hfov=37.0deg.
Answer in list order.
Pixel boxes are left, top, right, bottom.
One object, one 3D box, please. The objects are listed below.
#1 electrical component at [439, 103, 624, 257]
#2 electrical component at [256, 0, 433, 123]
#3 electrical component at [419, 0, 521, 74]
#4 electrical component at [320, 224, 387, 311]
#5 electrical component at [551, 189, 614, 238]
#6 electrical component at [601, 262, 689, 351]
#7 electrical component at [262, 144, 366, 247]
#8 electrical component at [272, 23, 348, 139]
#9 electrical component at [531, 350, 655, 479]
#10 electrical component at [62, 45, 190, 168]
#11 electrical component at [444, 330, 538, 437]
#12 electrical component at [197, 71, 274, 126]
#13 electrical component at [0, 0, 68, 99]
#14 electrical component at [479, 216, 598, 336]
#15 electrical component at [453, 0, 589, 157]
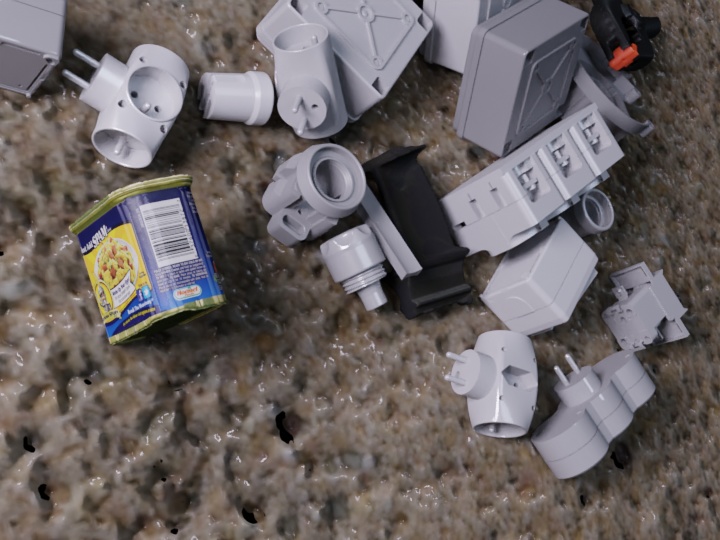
[{"bbox_3d":[0.148,-0.074,0.921,0.150,0.089,0.061,-35,95,-39],"label":"electrical component"},{"bbox_3d":[-0.011,-0.195,0.872,0.109,0.056,0.108,43,53,-16],"label":"electrical component"},{"bbox_3d":[0.105,-0.243,0.938,0.056,0.108,0.109,26,48,23],"label":"electrical component"},{"bbox_3d":[0.000,0.000,0.816,0.043,0.043,0.062,-27,92,-39],"label":"electrical component"},{"bbox_3d":[0.201,-0.048,0.978,0.040,0.046,0.040,13,66,-32],"label":"electrical component"},{"bbox_3d":[0.261,0.039,0.993,0.064,0.042,0.081,-37,95,-35],"label":"electrical component"},{"bbox_3d":[-0.032,-0.061,0.807,0.058,0.057,0.078,37,55,-20],"label":"electrical component"},{"bbox_3d":[-0.040,-0.132,0.806,0.079,0.044,0.077,-78,161,-48],"label":"electrical component"},{"bbox_3d":[0.190,0.106,0.909,0.138,0.052,0.073,-38,97,-39],"label":"electrical component"},{"bbox_3d":[-0.166,-0.122,0.740,0.079,0.044,0.077,31,58,-23],"label":"electrical component"},{"bbox_3d":[0.100,0.086,0.857,0.079,0.043,0.077,20,62,-28],"label":"electrical component"},{"bbox_3d":[-0.093,-0.128,0.800,0.046,0.040,0.040,-2,75,-31],"label":"electrical component"},{"bbox_3d":[-0.243,-0.161,0.687,0.096,0.062,0.061,13,66,-32],"label":"electrical component"},{"bbox_3d":[0.158,0.005,0.918,0.061,0.062,0.096,45,53,-15],"label":"electrical component"},{"bbox_3d":[0.140,-0.170,0.936,0.056,0.108,0.109,32,46,25],"label":"electrical component"}]
